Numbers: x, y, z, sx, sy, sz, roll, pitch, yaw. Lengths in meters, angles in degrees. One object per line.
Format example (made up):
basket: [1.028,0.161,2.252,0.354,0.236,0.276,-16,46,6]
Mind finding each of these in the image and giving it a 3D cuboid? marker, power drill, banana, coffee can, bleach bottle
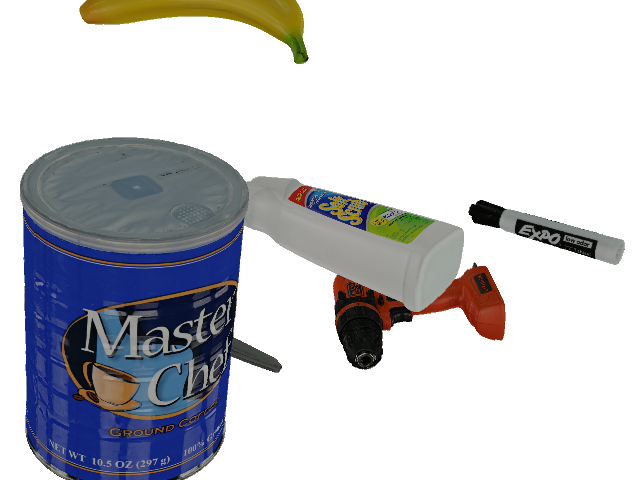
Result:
marker: [0.166,-0.008,0.796,0.121,0.020,0.020,19,10,32]
power drill: [0.109,0.082,1.203,0.187,0.057,0.184,-3,27,-3]
banana: [-0.094,-0.188,0.853,0.198,0.069,0.037,12,-41,16]
coffee can: [-0.092,0.034,0.518,0.102,0.140,0.103,6,29,-4]
bleach bottle: [0.007,-0.011,1.043,0.251,0.068,0.102,19,29,26]

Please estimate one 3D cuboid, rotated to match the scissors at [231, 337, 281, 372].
scissors: [-0.104,0.040,0.733,0.202,0.016,0.096,13,30,16]
